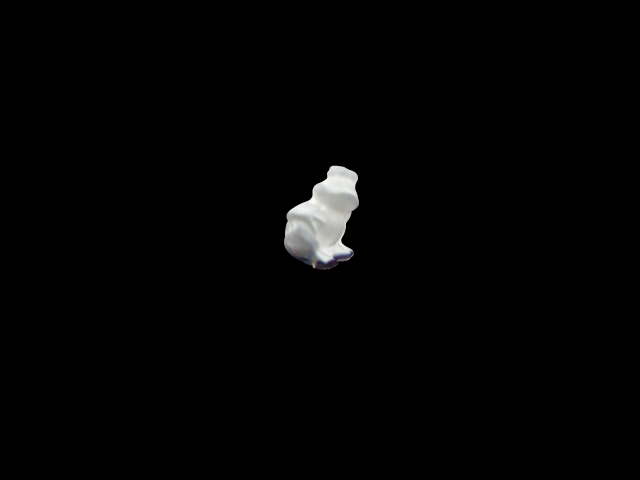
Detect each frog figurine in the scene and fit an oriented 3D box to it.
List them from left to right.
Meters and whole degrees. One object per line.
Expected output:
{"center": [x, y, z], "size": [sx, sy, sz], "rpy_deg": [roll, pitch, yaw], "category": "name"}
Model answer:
{"center": [0.003, -0.043, 0.850], "size": [0.138, 0.158, 0.123], "rpy_deg": [-7, 10, -42], "category": "frog figurine"}
